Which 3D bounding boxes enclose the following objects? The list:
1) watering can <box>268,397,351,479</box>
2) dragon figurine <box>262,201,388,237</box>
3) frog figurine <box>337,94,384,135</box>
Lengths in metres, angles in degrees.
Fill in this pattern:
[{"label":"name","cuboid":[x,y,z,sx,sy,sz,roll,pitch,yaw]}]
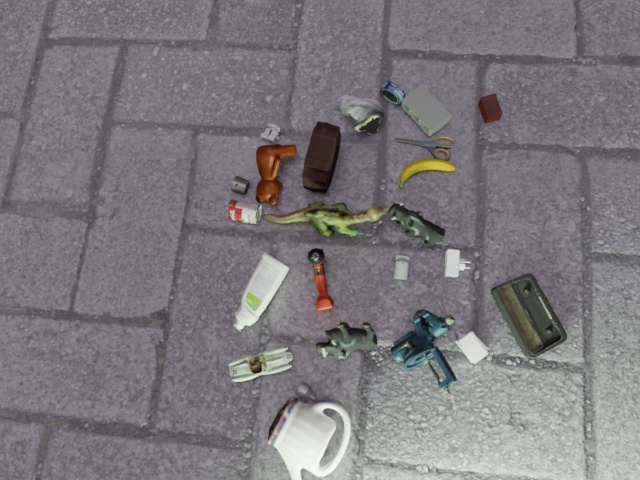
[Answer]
[{"label":"watering can","cuboid":[-0.055,0.614,1.502,0.225,0.103,0.349,28,83,12]},{"label":"dragon figurine","cuboid":[0.005,-0.081,1.605,0.410,0.241,0.123,-1,83,3]},{"label":"frog figurine","cuboid":[0.139,-0.448,1.749,0.138,0.120,0.162,-13,63,-32]}]
